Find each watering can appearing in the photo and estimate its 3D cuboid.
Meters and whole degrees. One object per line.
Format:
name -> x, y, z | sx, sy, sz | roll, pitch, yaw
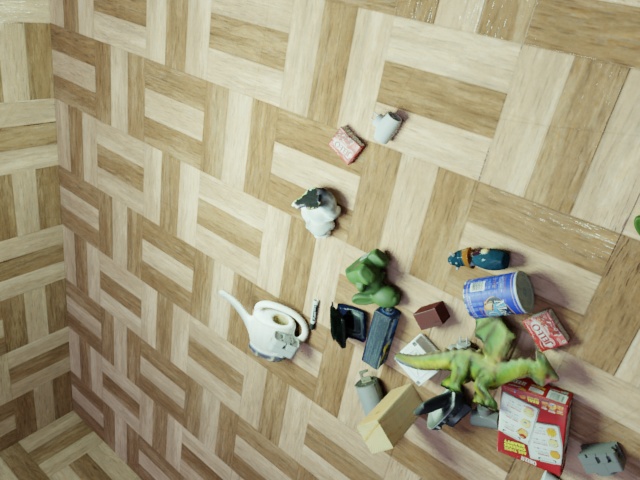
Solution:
watering can -> -0.208, 0.304, 1.828 | 0.348, 0.220, 0.106 | 17, 25, 11

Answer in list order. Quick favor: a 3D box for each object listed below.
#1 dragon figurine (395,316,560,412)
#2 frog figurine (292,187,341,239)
dragon figurine -> 0.403, 0.293, 1.346 | 0.413, 0.244, 0.120 | 22, -9, 37
frog figurine -> 0.005, -0.079, 1.573 | 0.137, 0.125, 0.156 | -9, -43, 32
